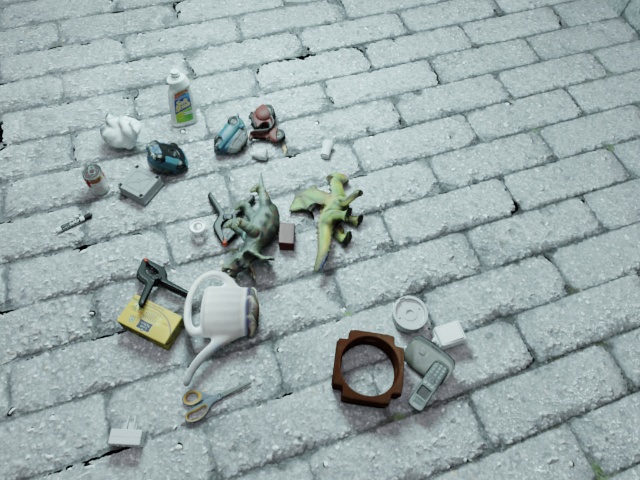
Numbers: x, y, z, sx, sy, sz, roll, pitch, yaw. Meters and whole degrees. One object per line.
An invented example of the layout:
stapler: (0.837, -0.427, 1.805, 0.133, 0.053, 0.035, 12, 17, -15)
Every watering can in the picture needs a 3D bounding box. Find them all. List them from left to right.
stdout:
watering can: (-0.294, 0.255, 1.532, 0.224, 0.102, 0.355, 0, 63, -2)

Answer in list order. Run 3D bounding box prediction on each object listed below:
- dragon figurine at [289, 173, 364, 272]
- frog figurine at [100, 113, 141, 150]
dragon figurine: (0.005, -0.089, 1.770, 0.244, 0.119, 0.418, 20, 57, 28)
frog figurine: (-0.706, -0.385, 1.851, 0.160, 0.134, 0.124, 22, 54, 37)
